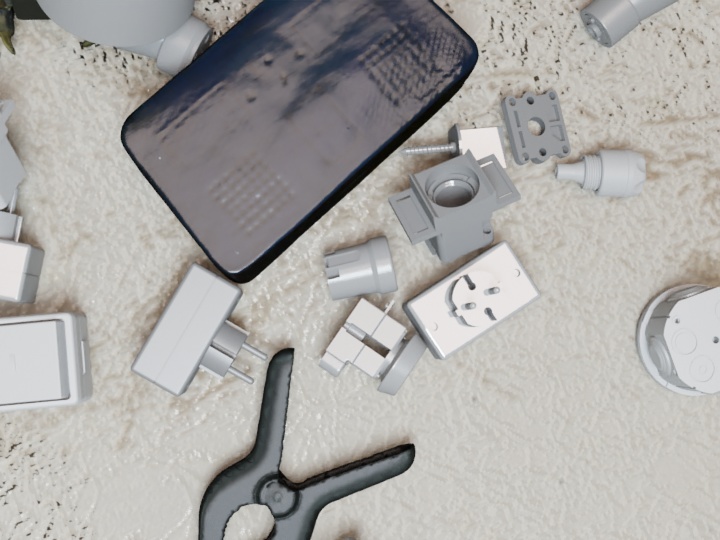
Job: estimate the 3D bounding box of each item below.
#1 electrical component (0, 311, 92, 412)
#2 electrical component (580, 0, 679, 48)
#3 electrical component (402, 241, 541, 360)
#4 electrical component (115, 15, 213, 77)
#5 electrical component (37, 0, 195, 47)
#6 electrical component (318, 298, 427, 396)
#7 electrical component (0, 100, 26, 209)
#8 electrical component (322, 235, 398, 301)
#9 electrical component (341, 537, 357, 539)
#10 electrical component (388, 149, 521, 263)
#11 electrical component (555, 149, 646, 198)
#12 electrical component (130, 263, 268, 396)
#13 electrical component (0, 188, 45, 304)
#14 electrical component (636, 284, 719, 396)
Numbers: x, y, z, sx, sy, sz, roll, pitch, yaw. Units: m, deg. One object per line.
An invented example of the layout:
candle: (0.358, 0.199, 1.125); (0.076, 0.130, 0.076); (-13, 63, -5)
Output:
electrical component: (-0.232, 0.062, 0.715); (0.096, 0.061, 0.061); (-5, 87, -5)
electrical component: (0.192, -0.192, 0.775); (0.065, 0.044, 0.044); (-40, 90, -1)
electrical component: (0.079, 0.020, 0.735); (0.083, 0.076, 0.047); (-33, 89, -5)
electrical component: (-0.136, -0.162, 0.745); (0.055, 0.045, 0.045); (27, 85, -3)
electrical component: (-0.157, -0.206, 0.698); (0.108, 0.060, 0.108); (7, 59, -12)
electrical component: (0.013, 0.054, 0.743); (0.055, 0.048, 0.066); (34, 84, 5)
electrical component: (-0.286, -0.068, 0.697); (0.121, 0.063, 0.078); (-4, 43, 16)
electrical component: (0.000, 0.000, 0.749); (0.046, 0.040, 0.040); (-12, 88, 0)
electrical component: (-0.008, 0.219, 0.726); (0.078, 0.058, 0.057); (-37, 93, -5)
electrical component: (0.066, -0.041, 0.741); (0.081, 0.063, 0.042); (-22, 55, -5)
electrical component: (0.171, -0.069, 0.769); (0.061, 0.035, 0.035); (1, 87, -2)
electrical component: (-0.101, 0.050, 0.733); (0.076, 0.047, 0.083); (30, 85, -2)
electrical component: (-0.250, -0.021, 0.726); (0.066, 0.047, 0.076); (11, 86, -4)
electrical component: (0.241, 0.049, 0.758); (0.080, 0.051, 0.080); (0, 87, -5)
